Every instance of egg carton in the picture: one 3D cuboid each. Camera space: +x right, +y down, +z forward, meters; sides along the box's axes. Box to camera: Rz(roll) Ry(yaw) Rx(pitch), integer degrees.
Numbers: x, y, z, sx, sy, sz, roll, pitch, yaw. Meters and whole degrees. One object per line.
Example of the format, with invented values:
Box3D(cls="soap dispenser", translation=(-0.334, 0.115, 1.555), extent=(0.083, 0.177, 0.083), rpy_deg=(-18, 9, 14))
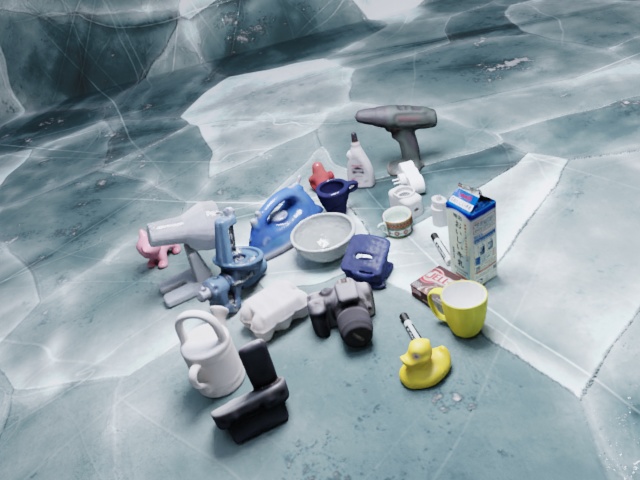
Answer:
Box3D(cls="egg carton", translation=(-0.099, 0.153, 1.266), extent=(0.150, 0.069, 0.107), rpy_deg=(-32, 39, -24))

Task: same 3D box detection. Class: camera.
Box3D(cls="camera", translation=(0.049, 0.153, 1.187), extent=(0.143, 0.101, 0.136), rpy_deg=(-14, 35, 0))

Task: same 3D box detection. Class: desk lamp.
Box3D(cls="desk lamp", translation=(-0.320, 0.025, 1.394), extent=(0.203, 0.214, 0.117), rpy_deg=(-26, 37, -16))

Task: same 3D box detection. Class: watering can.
Box3D(cls="watering can", translation=(-0.222, 0.205, 1.127), extent=(0.101, 0.194, 0.172), rpy_deg=(-16, 35, -2))

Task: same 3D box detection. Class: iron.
Box3D(cls="iron", translation=(-0.112, -0.057, 1.499), extent=(0.118, 0.142, 0.259), rpy_deg=(19, 46, 38))

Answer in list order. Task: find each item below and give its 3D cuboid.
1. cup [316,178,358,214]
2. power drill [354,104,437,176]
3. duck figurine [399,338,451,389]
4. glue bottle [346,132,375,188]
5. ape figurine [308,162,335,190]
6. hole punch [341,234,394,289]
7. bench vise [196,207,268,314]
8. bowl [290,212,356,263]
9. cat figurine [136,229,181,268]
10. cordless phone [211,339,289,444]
Box3D(cls="cup", translation=(0.053, -0.112, 1.560), extent=(0.118, 0.095, 0.091), rpy_deg=(-18, 35, -6))
Box3D(cls="power drill", translation=(0.227, -0.297, 1.658), extent=(0.229, 0.209, 0.075), rpy_deg=(-10, 35, 5))
Box3D(cls="duck figurine", translation=(0.192, 0.218, 1.061), extent=(0.105, 0.086, 0.077), rpy_deg=(-23, 36, -13))
Box3D(cls="glue bottle", translation=(0.108, -0.229, 1.636), extent=(0.078, 0.173, 0.037), rpy_deg=(0, 37, 19))
Box3D(cls="ape figurine", translation=(0.002, -0.190, 1.689), extent=(0.077, 0.092, 0.076), rpy_deg=(-8, 35, 9))
Box3D(cls="hole punch", translation=(0.109, 0.048, 1.321), extent=(0.108, 0.091, 0.101), rpy_deg=(8, 41, 28))
Box3D(cls="bench vise", translation=(-0.205, 0.049, 1.316), extent=(0.121, 0.220, 0.207), rpy_deg=(-1, 37, 18))
Box3D(cls="bowl", translation=(0.013, 0.005, 1.429), extent=(0.167, 0.075, 0.167), rpy_deg=(-9, 35, 7))
Box3D(cls="cat figurine", translation=(-0.444, 0.012, 1.539), extent=(0.067, 0.118, 0.128), rpy_deg=(2, 38, 22))
Box3D(cls="cordless phone", translation=(-0.137, 0.260, 1.028), extent=(0.148, 0.185, 0.093), rpy_deg=(-26, 37, -17))
